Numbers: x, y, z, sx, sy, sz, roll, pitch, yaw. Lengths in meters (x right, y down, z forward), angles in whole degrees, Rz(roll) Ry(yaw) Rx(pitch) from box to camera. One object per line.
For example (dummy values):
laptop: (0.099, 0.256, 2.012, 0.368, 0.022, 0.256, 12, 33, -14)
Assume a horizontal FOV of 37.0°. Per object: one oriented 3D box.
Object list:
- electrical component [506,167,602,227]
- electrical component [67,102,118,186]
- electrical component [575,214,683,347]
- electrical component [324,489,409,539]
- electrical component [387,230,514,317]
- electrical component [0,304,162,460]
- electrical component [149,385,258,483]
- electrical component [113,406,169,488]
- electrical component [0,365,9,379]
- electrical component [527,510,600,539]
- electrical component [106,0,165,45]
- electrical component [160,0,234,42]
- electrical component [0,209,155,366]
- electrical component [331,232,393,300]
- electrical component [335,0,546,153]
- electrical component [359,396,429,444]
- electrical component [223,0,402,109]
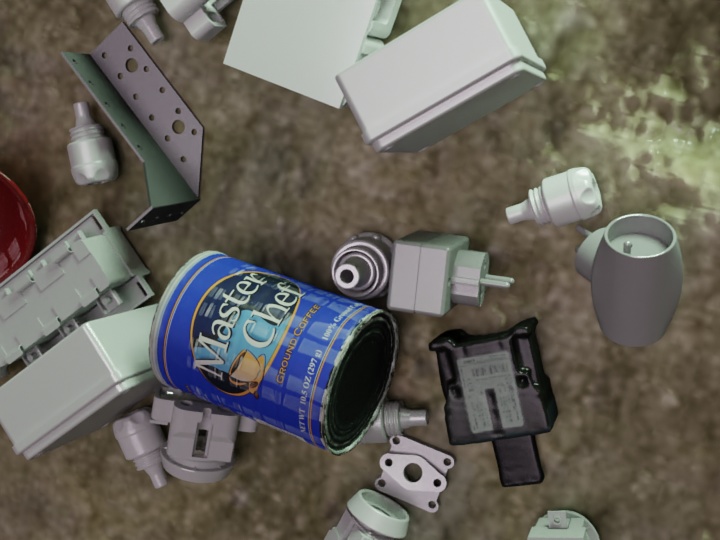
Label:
electrical component: (0.128, -0.045, 0.716, 0.061, 0.035, 0.035, -17, 93, 21)
electrical component: (-0.204, -0.096, 0.810, 0.035, 0.035, 0.061, -11, 92, 18)
electrical component: (0.167, -0.002, 0.699, 0.079, 0.043, 0.077, 44, 152, 43)
electrical component: (0.005, 0.193, 0.779, 0.048, 0.066, 0.055, 24, 98, -23)
electrical component: (0.065, 0.004, 0.726, 0.077, 0.066, 0.047, 8, 100, 16)
electrical component: (-0.197, 0.080, 0.795, 0.109, 0.109, 0.056, -35, 84, 18)
electrical component: (-0.118, 0.121, 0.801, 0.078, 0.058, 0.057, 9, 106, -9)
electrical component: (-0.165, 0.139, 0.832, 0.035, 0.035, 0.061, -22, 93, 19)
electrical component: (-0.310, 0.067, 0.836, 0.050, 0.089, 0.055, -22, 91, 19)
electrical component: (0.139, 0.194, 0.737, 0.048, 0.055, 0.066, -4, 97, 18)
electrical component: (-0.163, -0.193, 0.783, 0.035, 0.035, 0.061, -32, 91, 19)
electrical component: (-0.110, -0.209, 0.753, 0.057, 0.058, 0.078, -34, 87, 21)
electrical component: (-0.229, 0.021, 0.818, 0.121, 0.063, 0.078, -35, 88, 18)
electrical component: (0.000, 0.000, 0.747, 0.048, 0.062, 0.048, 2, 99, 16)
electrical component: (0.055, -0.123, 0.688, 0.109, 0.109, 0.056, -28, 87, 19)
electrical component: (0.019, 0.107, 0.772, 0.061, 0.035, 0.035, -4, 97, 15)
electrical component: (-0.019, -0.194, 0.725, 0.089, 0.062, 0.150, 23, 104, 13)
